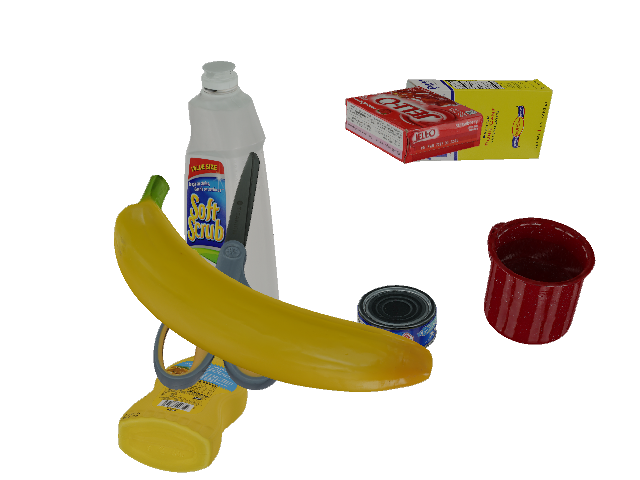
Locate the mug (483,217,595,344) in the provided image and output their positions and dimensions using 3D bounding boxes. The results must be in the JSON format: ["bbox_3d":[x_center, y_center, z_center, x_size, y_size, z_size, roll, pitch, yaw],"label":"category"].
[{"bbox_3d":[0.187,0.032,0.969,0.093,0.081,0.117,-17,44,-22],"label":"mug"}]

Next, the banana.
[{"bbox_3d":[-0.040,0.027,0.525,0.198,0.069,0.037,33,-26,27],"label":"banana"}]

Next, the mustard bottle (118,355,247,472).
[{"bbox_3d":[-0.127,0.163,1.092,0.096,0.058,0.191,8,21,11],"label":"mustard bottle"}]

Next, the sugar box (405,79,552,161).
[{"bbox_3d":[0.185,-0.145,1.284,0.176,0.093,0.048,-5,28,-20],"label":"sugar box"}]

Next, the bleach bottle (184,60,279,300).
[{"bbox_3d":[-0.088,-0.041,0.967,0.068,0.251,0.103,-23,36,-33],"label":"bleach bottle"}]

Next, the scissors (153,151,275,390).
[{"bbox_3d":[-0.046,0.023,0.738,0.096,0.201,0.016,21,-35,10],"label":"scissors"}]

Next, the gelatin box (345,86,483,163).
[{"bbox_3d":[0.073,-0.094,0.843,0.073,0.030,0.089,-14,29,-27],"label":"gelatin box"}]

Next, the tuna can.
[{"bbox_3d":[0.082,0.083,1.140,0.086,0.034,0.086,-1,30,1],"label":"tuna can"}]
